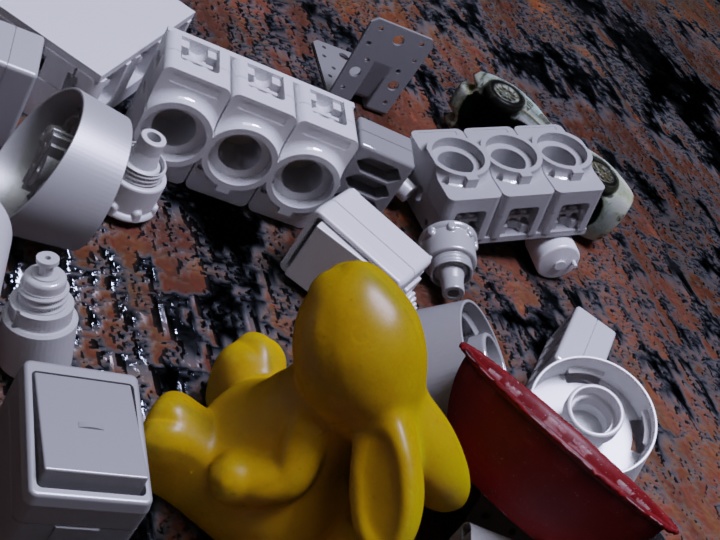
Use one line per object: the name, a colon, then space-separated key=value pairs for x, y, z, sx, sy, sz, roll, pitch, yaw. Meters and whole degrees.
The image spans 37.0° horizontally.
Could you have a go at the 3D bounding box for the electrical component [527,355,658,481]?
electrical component: x=0.156 y=0.112 z=0.749 sx=0.099 sy=0.064 sz=0.099 roll=4 pitch=57 yaw=-6

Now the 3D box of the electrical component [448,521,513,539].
electrical component: x=0.065 y=0.202 z=0.568 sx=0.057 sy=0.078 sz=0.113 roll=24 pitch=36 yaw=-12

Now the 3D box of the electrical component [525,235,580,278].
electrical component: x=0.167 y=-0.029 z=0.961 sx=0.040 sy=0.040 sz=0.078 roll=13 pitch=40 yaw=-30

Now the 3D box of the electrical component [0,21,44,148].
electrical component: x=-0.253 y=-0.127 z=0.693 sx=0.077 sy=0.065 sz=0.047 roll=19 pitch=38 yaw=-24

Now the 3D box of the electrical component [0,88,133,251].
electrical component: x=-0.183 y=-0.061 z=0.653 sx=0.064 sy=0.099 sz=0.099 roll=23 pitch=36 yaw=-30

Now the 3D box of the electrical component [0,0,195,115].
electrical component: x=-0.201 y=-0.169 z=0.791 sx=0.089 sy=0.061 sz=0.150 roll=35 pitch=34 yaw=-2

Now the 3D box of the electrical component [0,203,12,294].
electrical component: x=-0.229 y=0.002 z=0.530 sx=0.108 sy=0.108 sz=0.060 roll=14 pitch=46 yaw=-29

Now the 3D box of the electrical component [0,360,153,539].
electrical component: x=-0.144 y=0.088 z=0.538 sx=0.062 sy=0.061 sz=0.096 roll=13 pitch=41 yaw=-30

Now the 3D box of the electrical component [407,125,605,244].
electrical component: x=0.120 y=-0.077 z=0.919 sx=0.150 sy=0.061 sz=0.089 roll=-6 pitch=47 yaw=-22

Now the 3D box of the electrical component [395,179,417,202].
electrical component: x=0.020 y=-0.084 z=0.898 sx=0.062 sy=0.043 sz=0.043 roll=45 pitch=35 yaw=10

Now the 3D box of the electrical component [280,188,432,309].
electrical component: x=0.000 y=0.000 z=0.765 sx=0.096 sy=0.061 sz=0.061 roll=42 pitch=35 yaw=8

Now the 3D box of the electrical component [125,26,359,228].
electrical component: x=-0.087 y=-0.098 z=0.780 sx=0.150 sy=0.089 sz=0.061 roll=19 pitch=37 yaw=-23

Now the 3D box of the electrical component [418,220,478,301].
electrical component: x=0.071 y=-0.005 z=0.849 sx=0.048 sy=0.048 sz=0.062 roll=19 pitch=44 yaw=-23

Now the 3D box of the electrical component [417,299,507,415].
electrical component: x=0.062 y=0.069 z=0.728 sx=0.099 sy=0.064 sz=0.099 roll=52 pitch=27 yaw=-41

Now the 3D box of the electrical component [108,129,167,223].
electrical component: x=-0.148 y=-0.065 z=0.714 sx=0.048 sy=0.062 sz=0.048 roll=23 pitch=37 yaw=-18

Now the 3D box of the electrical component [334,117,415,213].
electrical component: x=-0.001 y=-0.082 z=0.842 sx=0.047 sy=0.083 sz=0.075 roll=21 pitch=37 yaw=-21

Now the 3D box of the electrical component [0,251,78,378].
electrical component: x=-0.172 y=0.025 z=0.579 sx=0.040 sy=0.078 sz=0.040 roll=13 pitch=33 yaw=-9

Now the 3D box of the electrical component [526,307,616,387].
electrical component: x=0.178 y=0.083 z=0.833 sx=0.076 sy=0.047 sz=0.083 roll=36 pitch=34 yaw=3
